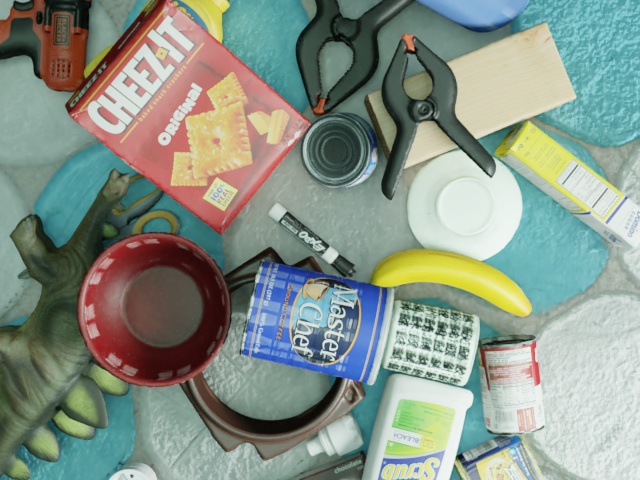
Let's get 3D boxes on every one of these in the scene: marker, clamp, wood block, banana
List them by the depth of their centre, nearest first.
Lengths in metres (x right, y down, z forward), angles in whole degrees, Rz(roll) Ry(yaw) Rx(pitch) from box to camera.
[{"bbox_3d":[0.119,-0.130,1.113,0.120,0.039,0.171,-4,92,0],"label":"clamp"},{"bbox_3d":[0.161,-0.155,1.177,0.206,0.090,0.091,-22,91,1],"label":"wood block"},{"bbox_3d":[0.020,-0.245,1.203,0.164,0.036,0.210,24,89,1],"label":"clamp"},{"bbox_3d":[0.145,0.045,1.213,0.198,0.037,0.070,6,120,3],"label":"banana"},{"bbox_3d":[-0.008,0.002,1.219,0.121,0.020,0.020,39,92,0],"label":"marker"}]

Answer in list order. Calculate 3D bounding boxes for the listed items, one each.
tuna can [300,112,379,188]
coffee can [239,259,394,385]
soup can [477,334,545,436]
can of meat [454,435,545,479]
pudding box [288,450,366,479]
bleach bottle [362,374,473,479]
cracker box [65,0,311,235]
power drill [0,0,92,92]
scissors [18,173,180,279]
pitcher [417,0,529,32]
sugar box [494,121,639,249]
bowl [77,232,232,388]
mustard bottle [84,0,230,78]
[{"bbox_3d":[0.021,-0.101,1.196,0.086,0.033,0.086,2,96,19],"label":"tuna can"},{"bbox_3d":[-0.003,0.084,1.096,0.140,0.103,0.103,13,92,0],"label":"coffee can"},{"bbox_3d":[0.214,0.162,1.197,0.068,0.068,0.102,-7,92,1],"label":"soup can"},{"bbox_3d":[0.207,0.274,1.206,0.084,0.057,0.102,-25,92,-1],"label":"can of meat"},{"bbox_3d":[0.015,0.303,1.218,0.113,0.039,0.090,-23,90,1],"label":"pudding box"},{"bbox_3d":[0.095,0.280,1.170,0.102,0.068,0.251,13,76,0],"label":"bleach bottle"},{"bbox_3d":[-0.140,-0.135,1.157,0.213,0.072,0.164,39,92,-23],"label":"cracker box"},{"bbox_3d":[-0.351,-0.262,1.197,0.187,0.057,0.184,3,92,1],"label":"power drill"},{"bbox_3d":[-0.244,0.006,1.225,0.202,0.016,0.096,-44,91,3],"label":"scissors"},{"bbox_3d":[0.123,-0.316,1.097,0.149,0.242,0.145,-34,56,29],"label":"pitcher"},{"bbox_3d":[0.279,-0.061,1.177,0.176,0.093,0.048,35,92,-1],"label":"sugar box"},{"bbox_3d":[-0.170,0.072,1.122,0.162,0.055,0.162,0,90,2],"label":"bowl"},{"bbox_3d":[-0.167,-0.223,1.195,0.096,0.058,0.191,43,91,-6],"label":"mustard bottle"}]
